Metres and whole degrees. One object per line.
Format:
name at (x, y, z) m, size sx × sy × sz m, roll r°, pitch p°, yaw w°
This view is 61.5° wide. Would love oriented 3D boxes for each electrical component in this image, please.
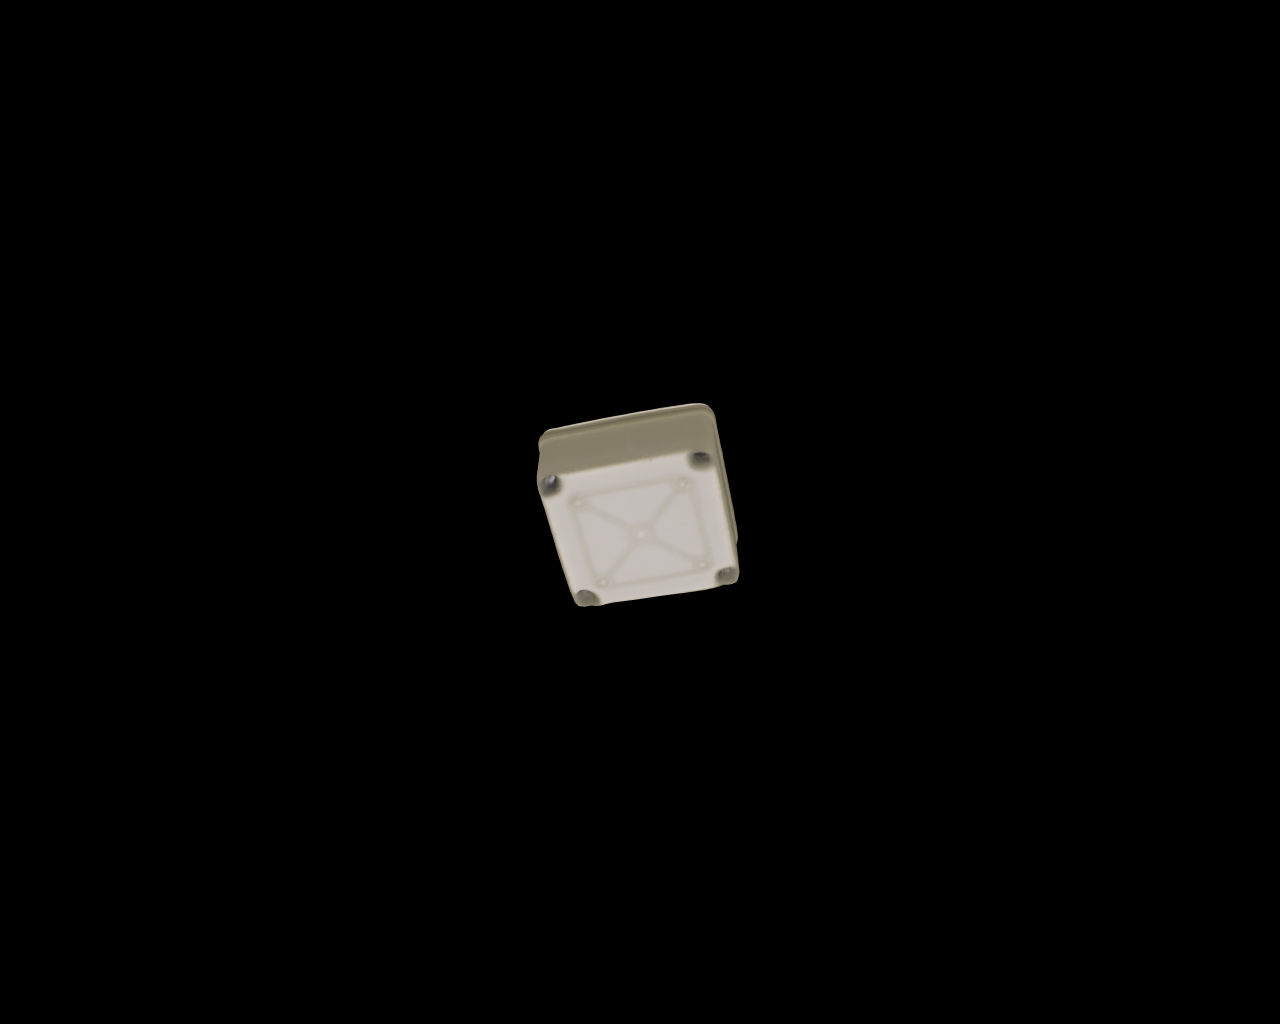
electrical component at (0.001, -0.003, 0.650) m, size 0.109 × 0.108 × 0.056 m, roll -9°, pitch 36°, yaw 7°
